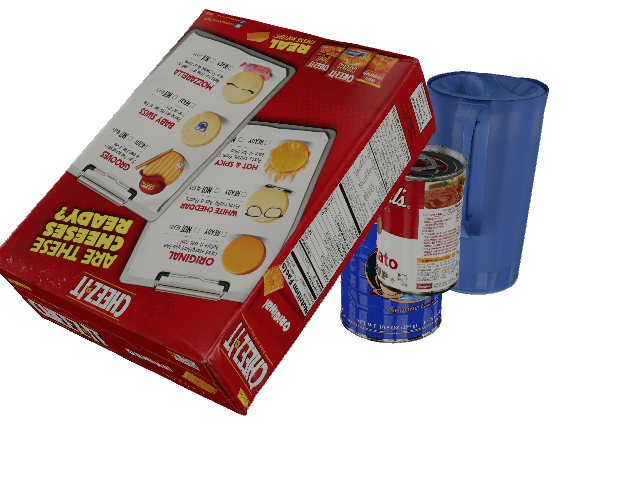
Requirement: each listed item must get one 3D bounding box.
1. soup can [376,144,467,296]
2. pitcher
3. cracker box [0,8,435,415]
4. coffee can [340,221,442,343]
[{"bbox_3d":[0.078,-0.016,0.833,0.068,0.102,0.068,0,27,0],"label":"soup can"},{"bbox_3d":[0.177,-0.062,1.209,0.149,0.243,0.145,-9,24,-23],"label":"pitcher"},{"bbox_3d":[-0.056,-0.026,0.617,0.164,0.213,0.072,20,-26,32],"label":"cracker box"},{"bbox_3d":[0.070,0.014,1.038,0.103,0.140,0.103,0,26,0],"label":"coffee can"}]
